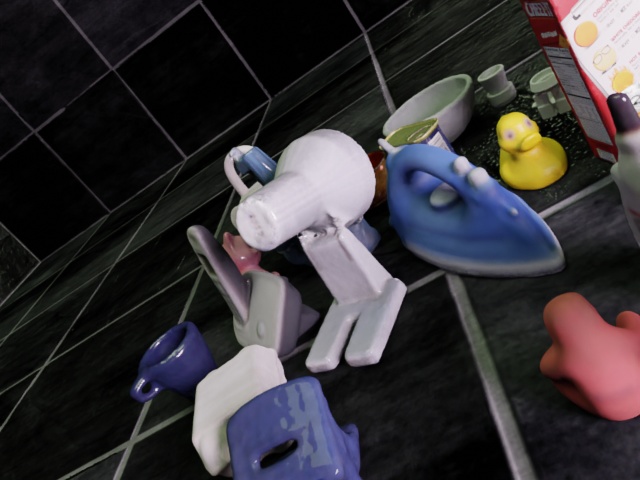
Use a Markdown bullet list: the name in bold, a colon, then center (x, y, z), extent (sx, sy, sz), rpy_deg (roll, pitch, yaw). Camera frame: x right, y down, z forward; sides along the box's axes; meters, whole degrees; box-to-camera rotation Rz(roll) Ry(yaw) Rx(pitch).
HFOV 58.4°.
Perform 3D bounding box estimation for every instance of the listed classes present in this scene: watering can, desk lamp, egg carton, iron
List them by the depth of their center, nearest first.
- **egg carton**: center (-0.083, 0.182, 0.622), extent (0.107, 0.069, 0.150), rpy_deg (-36, 22, 4)
- **iron**: center (0.150, -0.050, 0.631), extent (0.119, 0.142, 0.257), rpy_deg (-41, 22, -8)
- **desk lamp**: center (0.006, 0.002, 0.650), extent (0.117, 0.214, 0.203), rpy_deg (-21, 27, 36)
- **watering can**: center (-0.090, -0.074, 0.981), extent (0.100, 0.194, 0.173), rpy_deg (-30, 23, 18)

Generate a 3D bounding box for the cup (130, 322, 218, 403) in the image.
- **cup**: center (-0.180, 0.179, 0.746), extent (0.091, 0.095, 0.118), rpy_deg (-11, 34, 49)

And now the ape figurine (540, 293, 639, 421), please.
- **ape figurine**: center (0.186, 0.073, 0.394), extent (0.077, 0.092, 0.076), rpy_deg (-25, 25, 29)

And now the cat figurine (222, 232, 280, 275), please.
- **cat figurine**: center (-0.124, 0.044, 0.899), extent (0.067, 0.118, 0.128), rpy_deg (-30, 23, 19)

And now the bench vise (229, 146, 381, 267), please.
- **bench vise**: center (-0.023, -0.058, 0.808), extent (0.206, 0.220, 0.122), rpy_deg (-19, 28, 39)

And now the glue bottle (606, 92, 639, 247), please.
- **glue bottle**: center (0.242, -0.033, 0.409), extent (0.037, 0.173, 0.078), rpy_deg (-36, 22, 3)

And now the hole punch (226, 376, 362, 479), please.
- **hole punch**: center (-0.023, 0.187, 0.491), extent (0.108, 0.091, 0.101), rpy_deg (-32, 22, 14)

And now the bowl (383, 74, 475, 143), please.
- **bowl**: center (0.192, -0.198, 0.955), extent (0.167, 0.075, 0.167), rpy_deg (-32, 22, 15)

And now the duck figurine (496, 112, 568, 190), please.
- **duck figurine**: center (0.244, -0.116, 0.694), extent (0.077, 0.086, 0.104), rpy_deg (-35, 22, 7)

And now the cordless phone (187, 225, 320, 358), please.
- **cordless phone**: center (-0.101, 0.060, 0.739), extent (0.094, 0.185, 0.147), rpy_deg (-47, 24, -23)
